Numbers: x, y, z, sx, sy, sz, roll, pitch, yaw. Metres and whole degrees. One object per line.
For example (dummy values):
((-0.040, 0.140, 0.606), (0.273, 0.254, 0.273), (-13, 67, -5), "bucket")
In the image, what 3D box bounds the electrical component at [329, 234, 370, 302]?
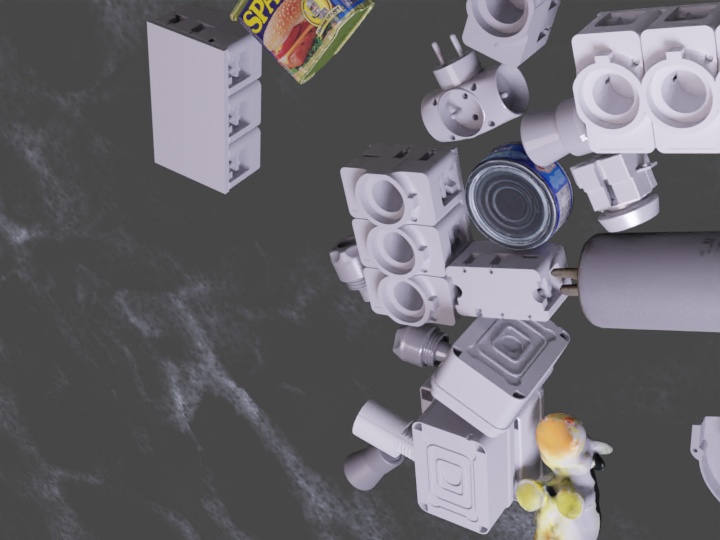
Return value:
((0.000, 0.000, 1.025), (0.043, 0.043, 0.062), (-6, 117, 41), "electrical component")

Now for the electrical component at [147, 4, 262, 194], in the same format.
((-0.142, -0.161, 1.008), (0.089, 0.062, 0.150), (25, 132, 23), "electrical component")

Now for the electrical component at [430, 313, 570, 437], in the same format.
((0.122, 0.082, 0.937), (0.078, 0.113, 0.057), (36, 133, 13), "electrical component")

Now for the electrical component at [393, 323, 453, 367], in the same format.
((0.066, 0.073, 1.025), (0.062, 0.043, 0.043), (19, 130, 25), "electrical component")

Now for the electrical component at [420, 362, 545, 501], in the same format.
((0.119, 0.152, 1.031), (0.109, 0.056, 0.108), (15, 128, 31), "electrical component")

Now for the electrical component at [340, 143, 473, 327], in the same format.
((0.045, -0.030, 0.953), (0.089, 0.062, 0.150), (8, 124, 35), "electrical component")

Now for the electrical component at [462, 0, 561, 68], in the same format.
((0.114, -0.200, 0.781), (0.050, 0.056, 0.089), (31, 134, 17), "electrical component")

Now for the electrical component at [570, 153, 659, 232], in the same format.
((0.199, -0.062, 0.821), (0.066, 0.048, 0.055), (-17, 101, 44), "electrical component")

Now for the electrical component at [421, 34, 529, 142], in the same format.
((0.083, -0.148, 0.851), (0.077, 0.044, 0.079), (-15, 110, 43), "electrical component")

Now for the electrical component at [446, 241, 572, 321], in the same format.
((0.129, 0.006, 0.917), (0.089, 0.056, 0.050), (3, 121, 37), "electrical component")

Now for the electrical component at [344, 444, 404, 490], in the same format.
((0.018, 0.206, 1.162), (0.044, 0.044, 0.065), (47, 132, 0), "electrical component")

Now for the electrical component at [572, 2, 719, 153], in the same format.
((0.229, -0.130, 0.736), (0.150, 0.062, 0.089), (5, 122, 36), "electrical component")

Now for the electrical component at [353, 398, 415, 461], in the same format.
((0.038, 0.171, 1.118), (0.081, 0.043, 0.043), (27, 133, 21), "electrical component")

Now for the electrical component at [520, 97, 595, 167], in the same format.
((0.158, -0.107, 0.821), (0.055, 0.045, 0.045), (-14, 110, 43), "electrical component")

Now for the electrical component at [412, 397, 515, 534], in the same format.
((0.096, 0.172, 0.978), (0.078, 0.057, 0.113), (16, 128, 30), "electrical component")
